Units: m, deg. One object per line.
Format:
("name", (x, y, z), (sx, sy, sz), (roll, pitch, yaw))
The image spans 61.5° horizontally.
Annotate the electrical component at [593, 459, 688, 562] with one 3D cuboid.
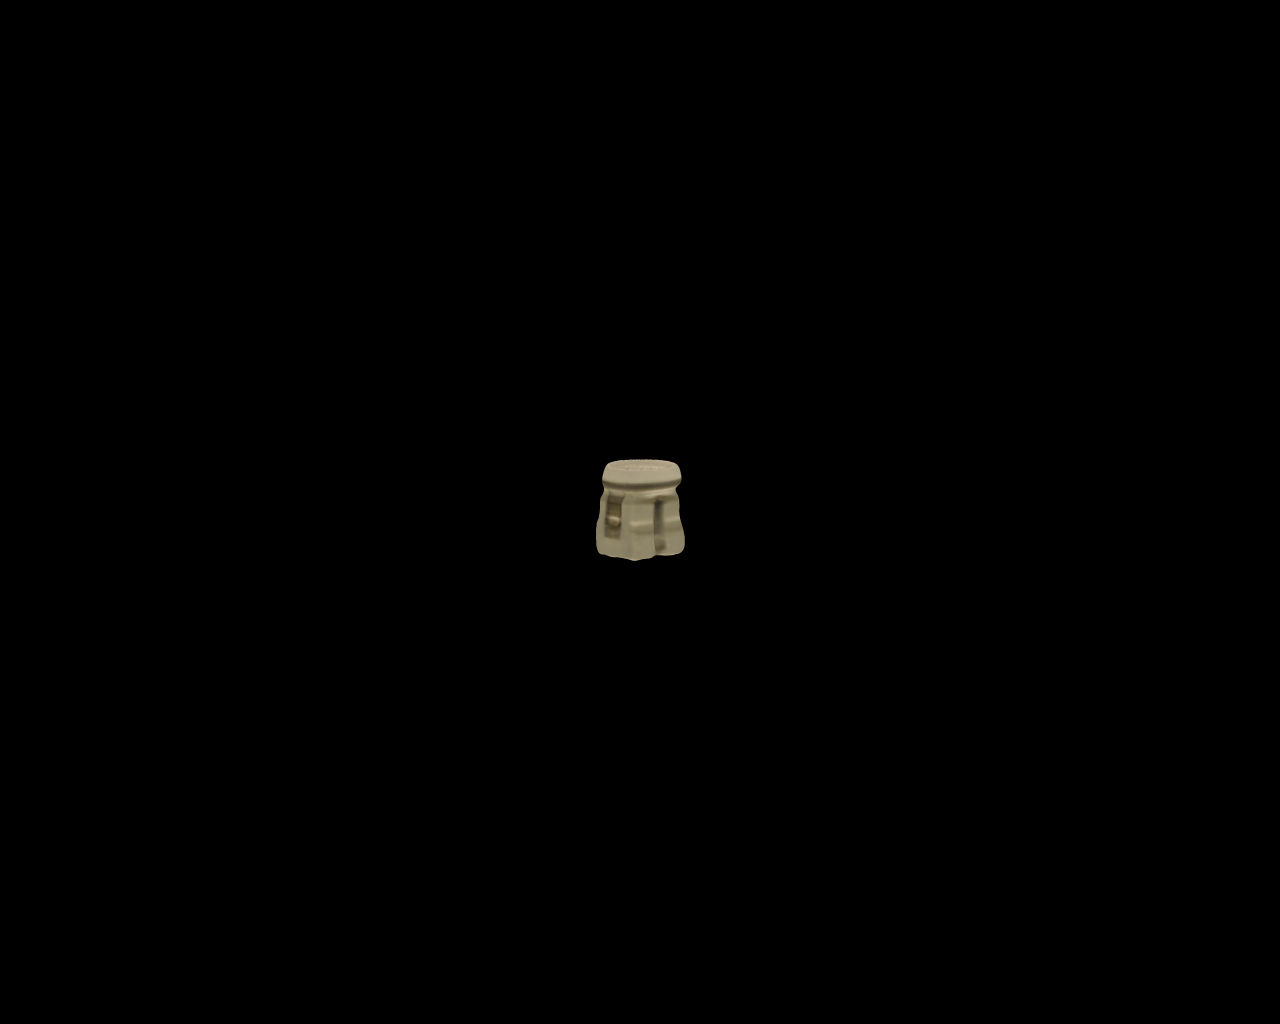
("electrical component", (0.001, -0.003, 0.650), (0.066, 0.055, 0.048), (-8, 12, -43))
